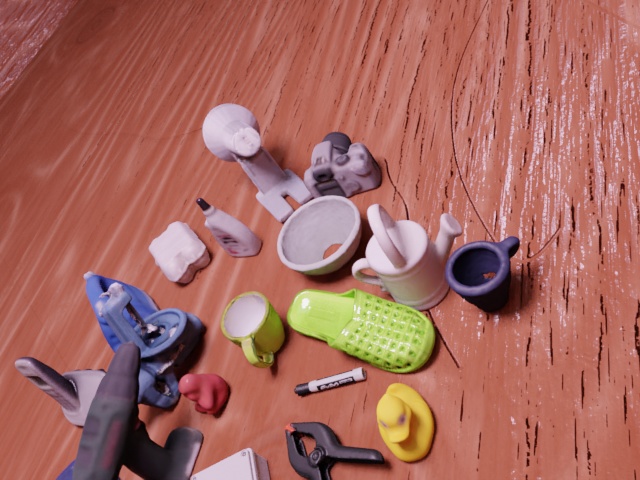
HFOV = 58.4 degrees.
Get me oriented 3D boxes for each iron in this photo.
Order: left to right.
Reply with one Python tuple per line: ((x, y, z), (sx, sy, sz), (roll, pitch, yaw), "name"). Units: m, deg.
((-0.436, 0.128, 1.191), (0.119, 0.142, 0.257), (-45, 43, -7), "iron")

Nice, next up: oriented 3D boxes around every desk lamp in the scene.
((-0.134, -0.172, 1.190), (0.118, 0.214, 0.202), (-43, 43, -4), "desk lamp")

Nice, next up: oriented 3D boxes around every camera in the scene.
((0.040, -0.163, 1.149), (0.142, 0.101, 0.137), (-14, 48, 24), "camera")

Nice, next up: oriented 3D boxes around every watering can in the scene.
((0.128, 0.014, 0.870), (0.173, 0.195, 0.100), (-38, 43, 1), "watering can")

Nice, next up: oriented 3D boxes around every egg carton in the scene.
((-0.306, 0.026, 1.244), (0.107, 0.070, 0.149), (-44, 43, -6), "egg carton")

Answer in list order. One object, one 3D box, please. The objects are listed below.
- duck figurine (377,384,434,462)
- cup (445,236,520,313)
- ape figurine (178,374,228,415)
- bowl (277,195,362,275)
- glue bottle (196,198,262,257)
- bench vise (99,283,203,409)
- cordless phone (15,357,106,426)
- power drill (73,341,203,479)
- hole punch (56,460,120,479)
((0.106, 0.237, 0.776), (0.077, 0.086, 0.104), (-22, 45, 17), "duck figurine")
((0.248, 0.053, 0.830), (0.118, 0.095, 0.091), (-39, 43, -1), "cup")
((-0.203, 0.254, 0.965), (0.076, 0.092, 0.077), (-41, 43, -2), "ape figurine")
((0.010, 0.004, 1.047), (0.167, 0.075, 0.167), (-18, 46, 21), "bowl")
((-0.191, -0.027, 1.135), (0.078, 0.174, 0.037), (-8, 51, 29), "glue bottle")
((-0.305, 0.186, 0.997), (0.121, 0.220, 0.207), (-16, 47, 23), "bench vise")
((-0.457, 0.270, 1.053), (0.147, 0.186, 0.094), (-12, 49, 26), "cordless phone")
((-0.280, 0.302, 0.889), (0.075, 0.209, 0.230), (-6, 52, 30), "power drill")
((-0.381, 0.426, 0.939), (0.100, 0.091, 0.109), (22, 69, 43), "hole punch")
